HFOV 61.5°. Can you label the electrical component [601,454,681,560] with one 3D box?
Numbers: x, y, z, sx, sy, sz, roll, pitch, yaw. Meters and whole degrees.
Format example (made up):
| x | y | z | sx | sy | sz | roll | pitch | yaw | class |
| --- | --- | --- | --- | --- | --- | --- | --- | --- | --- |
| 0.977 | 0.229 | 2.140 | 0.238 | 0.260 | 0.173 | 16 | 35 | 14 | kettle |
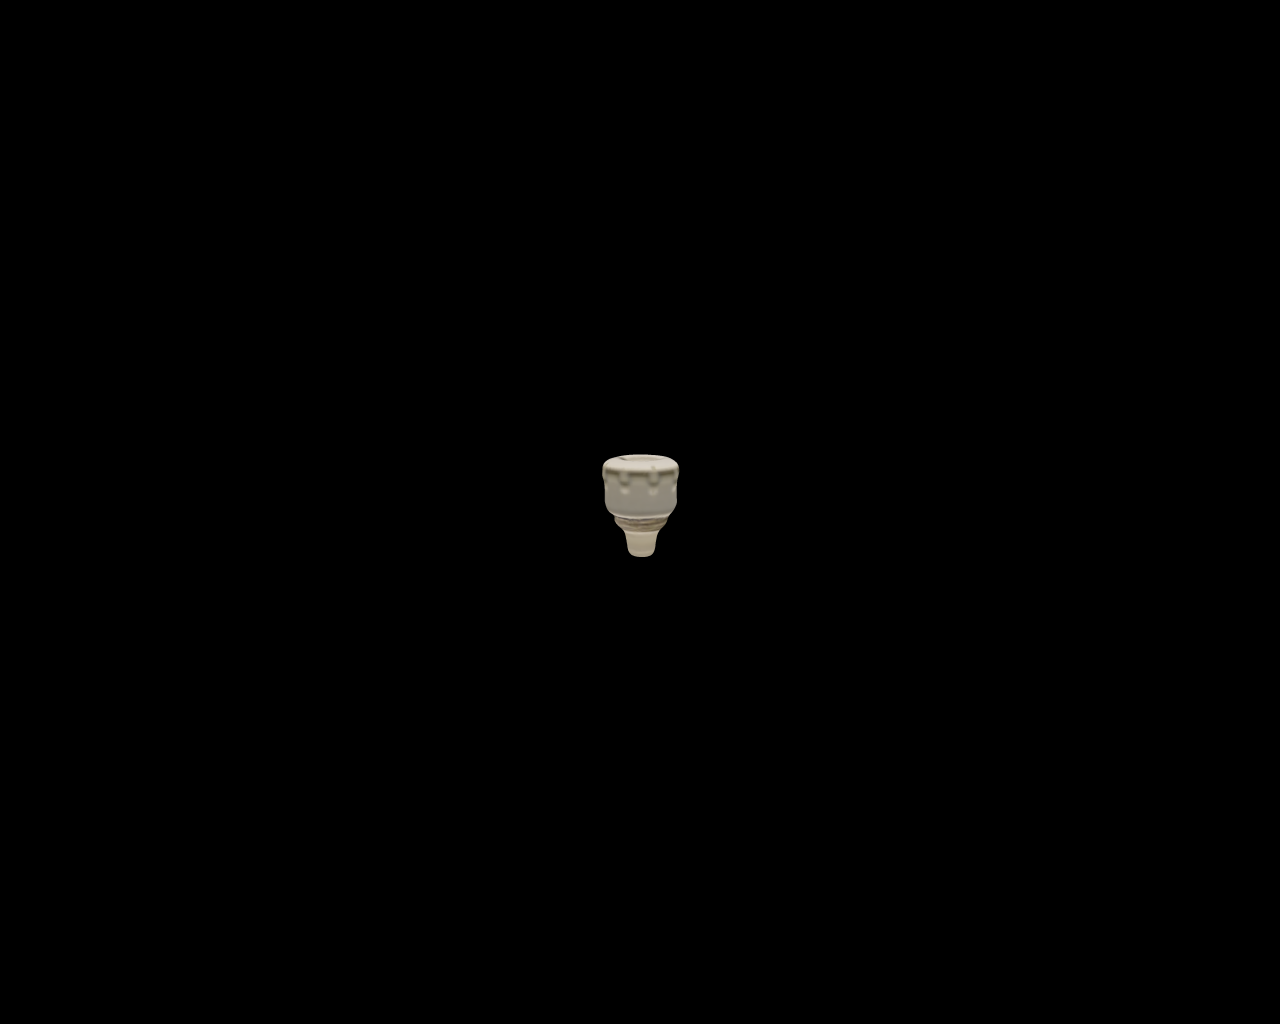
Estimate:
| x | y | z | sx | sy | sz | roll | pitch | yaw | class |
| --- | --- | --- | --- | --- | --- | --- | --- | --- | --- |
| 0.001 | -0.003 | 0.650 | 0.048 | 0.062 | 0.048 | 0 | 11 | 0 | electrical component |
